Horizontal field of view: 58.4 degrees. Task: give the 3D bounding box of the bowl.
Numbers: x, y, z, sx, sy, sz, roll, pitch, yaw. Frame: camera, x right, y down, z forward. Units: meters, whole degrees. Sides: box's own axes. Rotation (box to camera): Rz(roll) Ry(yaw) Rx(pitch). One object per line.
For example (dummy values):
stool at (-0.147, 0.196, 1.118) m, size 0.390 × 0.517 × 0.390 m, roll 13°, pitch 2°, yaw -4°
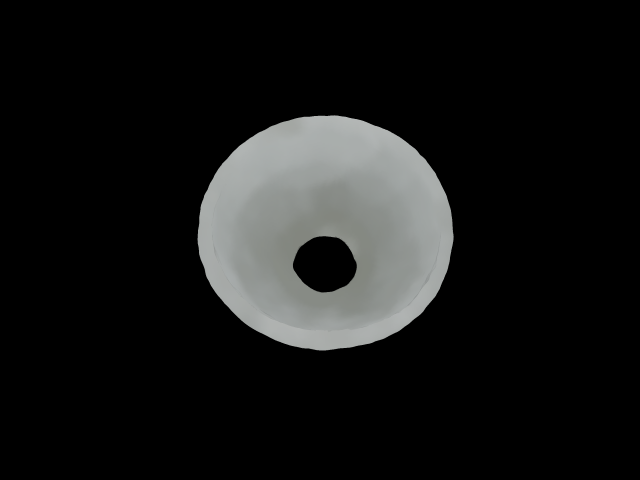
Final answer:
bowl at (0.004, 0.001, 0.400) m, size 0.167 × 0.075 × 0.167 m, roll 0°, pitch 66°, yaw 0°
